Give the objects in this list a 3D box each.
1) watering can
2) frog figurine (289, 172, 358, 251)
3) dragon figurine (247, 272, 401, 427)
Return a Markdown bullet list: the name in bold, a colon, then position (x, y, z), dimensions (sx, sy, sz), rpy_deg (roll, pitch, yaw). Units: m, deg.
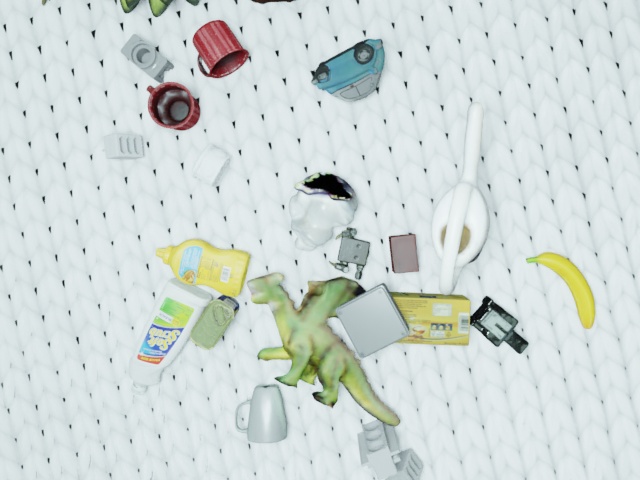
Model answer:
- **watering can**: position (0.276, -0.069, 0.979), dimensions (0.104, 0.224, 0.347), rpy_deg (11, 92, 19)
- **frog figurine**: position (0.003, -0.053, 1.059), dimensions (0.137, 0.126, 0.155), rpy_deg (4, 129, -7)
- **dragon figurine**: position (0.024, 0.195, 1.057), dimensions (0.409, 0.122, 0.244), rpy_deg (26, 84, -8)
